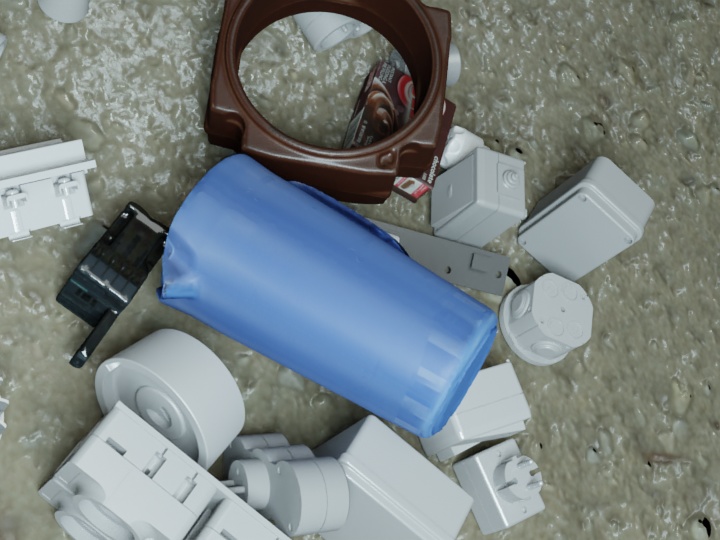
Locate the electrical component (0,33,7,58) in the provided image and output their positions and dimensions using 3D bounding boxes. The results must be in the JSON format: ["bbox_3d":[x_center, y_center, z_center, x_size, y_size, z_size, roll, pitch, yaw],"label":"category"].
[{"bbox_3d":[-0.335,-0.146,0.816,0.074,0.052,0.138,31,57,-14],"label":"electrical component"}]

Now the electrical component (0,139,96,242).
[{"bbox_3d":[-0.266,-0.055,0.802,0.121,0.079,0.063,-18,107,-34],"label":"electrical component"}]

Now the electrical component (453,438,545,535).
[{"bbox_3d":[0.127,0.179,0.908,0.047,0.077,0.065,-17,77,-33],"label":"electrical component"}]

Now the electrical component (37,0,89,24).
[{"bbox_3d":[-0.243,-0.244,0.904,0.044,0.065,0.044,12,63,-24],"label":"electrical component"}]

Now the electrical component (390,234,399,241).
[{"bbox_3d":[0.000,0.000,0.932,0.057,0.058,0.078,18,64,-23],"label":"electrical component"}]

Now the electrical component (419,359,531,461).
[{"bbox_3d":[0.100,0.121,0.929,0.096,0.062,0.061,-12,74,-32],"label":"electrical component"}]

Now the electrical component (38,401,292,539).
[{"bbox_3d":[-0.127,0.185,0.747,0.186,0.105,0.060,40,55,-7],"label":"electrical component"}]

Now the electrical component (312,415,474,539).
[{"bbox_3d":[0.012,0.177,0.826,0.109,0.109,0.056,40,52,-7],"label":"electrical component"}]

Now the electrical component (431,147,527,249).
[{"bbox_3d":[0.111,-0.070,1.001,0.061,0.096,0.061,14,62,-23],"label":"electrical component"}]

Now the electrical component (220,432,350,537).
[{"bbox_3d":[-0.072,0.154,0.776,0.074,0.138,0.052,0,94,-29],"label":"electrical component"}]

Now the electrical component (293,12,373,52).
[{"bbox_3d":[-0.011,-0.271,1.053,0.138,0.052,0.073,-30,84,-35],"label":"electrical component"}]

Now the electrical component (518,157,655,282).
[{"bbox_3d":[0.216,-0.045,1.038,0.078,0.113,0.057,42,52,-6],"label":"electrical component"}]

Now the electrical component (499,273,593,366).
[{"bbox_3d":[0.176,0.046,1.012,0.080,0.051,0.080,12,63,-24],"label":"electrical component"}]

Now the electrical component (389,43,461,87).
[{"bbox_3d":[0.062,-0.204,1.070,0.065,0.044,0.044,-7,71,-26],"label":"electrical component"}]

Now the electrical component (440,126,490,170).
[{"bbox_3d":[0.108,-0.110,1.050,0.062,0.043,0.043,27,58,-17],"label":"electrical component"}]

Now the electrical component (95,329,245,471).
[{"bbox_3d":[-0.133,0.094,0.788,0.108,0.108,0.060,49,48,-1],"label":"electrical component"}]
